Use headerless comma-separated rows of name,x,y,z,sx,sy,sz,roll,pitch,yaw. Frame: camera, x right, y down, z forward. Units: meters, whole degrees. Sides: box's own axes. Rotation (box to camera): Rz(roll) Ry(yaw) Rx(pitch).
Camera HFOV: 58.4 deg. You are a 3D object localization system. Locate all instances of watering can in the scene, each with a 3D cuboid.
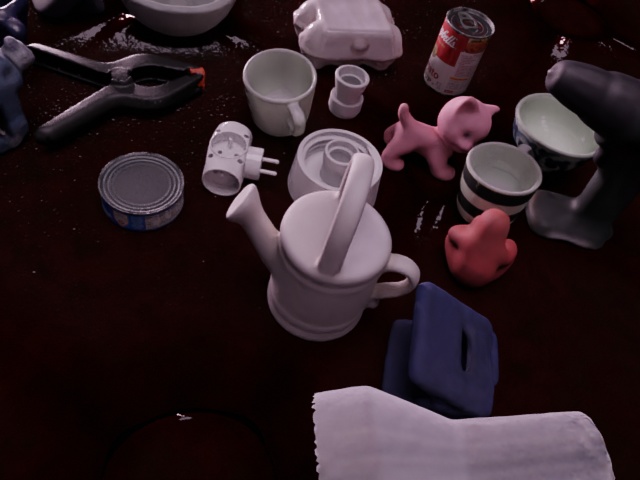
watering can,0.004,0.004,0.509,0.173,0.194,0.101,1,54,-12

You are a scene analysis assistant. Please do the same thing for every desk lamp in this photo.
desk lamp,0.080,0.175,0.389,0.203,0.213,0.118,1,54,-12

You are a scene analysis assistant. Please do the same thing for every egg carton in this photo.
egg carton,0.040,-0.291,0.810,0.150,0.069,0.107,-5,56,-16

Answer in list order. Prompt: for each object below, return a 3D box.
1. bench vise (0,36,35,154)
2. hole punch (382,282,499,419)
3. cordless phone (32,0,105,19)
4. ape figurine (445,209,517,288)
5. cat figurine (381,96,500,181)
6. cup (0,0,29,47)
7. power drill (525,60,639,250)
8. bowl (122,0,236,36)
bench vise,-0.376,-0.157,0.522,0.121,0.220,0.207,22,53,4
hole punch,0.118,0.104,0.526,0.101,0.091,0.108,15,53,-2
cordless phone,-0.337,-0.395,0.727,0.094,0.185,0.147,-17,60,-23
ape figurine,0.176,0.002,0.614,0.077,0.092,0.076,31,54,10
cat figurine,0.148,-0.136,0.692,0.128,0.118,0.067,9,53,-7
cup,-0.370,-0.237,0.661,0.117,0.095,0.092,38,55,15
power drill,0.319,-0.084,0.637,0.229,0.208,0.075,13,53,-3
bowl,-0.195,-0.330,0.782,0.167,0.075,0.167,6,53,-8
